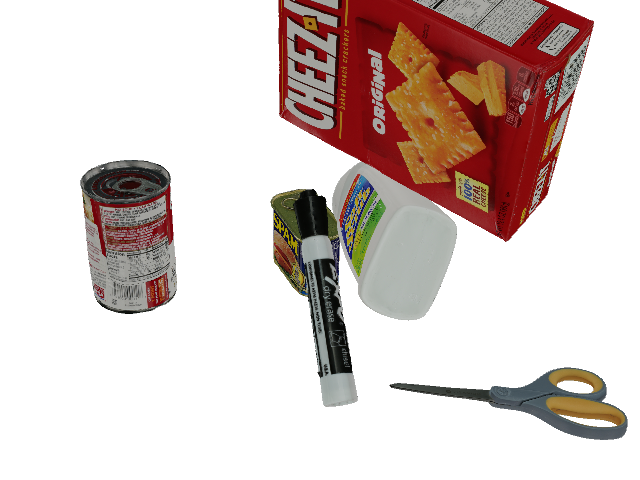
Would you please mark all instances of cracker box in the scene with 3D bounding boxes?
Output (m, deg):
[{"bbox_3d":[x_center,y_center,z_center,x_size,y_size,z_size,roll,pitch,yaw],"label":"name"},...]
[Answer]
[{"bbox_3d":[0.070,-0.117,0.760,0.214,0.164,0.072,30,55,22],"label":"cracker box"}]

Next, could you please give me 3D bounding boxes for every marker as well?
[{"bbox_3d":[0.002,0.030,0.587,0.020,0.121,0.020,-8,-15,-2],"label":"marker"}]

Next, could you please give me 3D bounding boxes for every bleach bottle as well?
[{"bbox_3d":[0.052,-0.014,1.000,0.068,0.102,0.251,19,11,-15],"label":"bleach bottle"}]

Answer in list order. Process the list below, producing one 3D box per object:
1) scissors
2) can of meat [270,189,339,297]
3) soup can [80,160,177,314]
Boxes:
[{"bbox_3d":[0.168,0.129,0.936,0.202,0.016,0.096,14,29,12],"label":"scissors"},{"bbox_3d":[-0.017,0.004,1.218,0.057,0.084,0.102,-15,39,-21],"label":"can of meat"},{"bbox_3d":[-0.147,-0.002,0.831,0.068,0.102,0.068,0,30,0],"label":"soup can"}]
